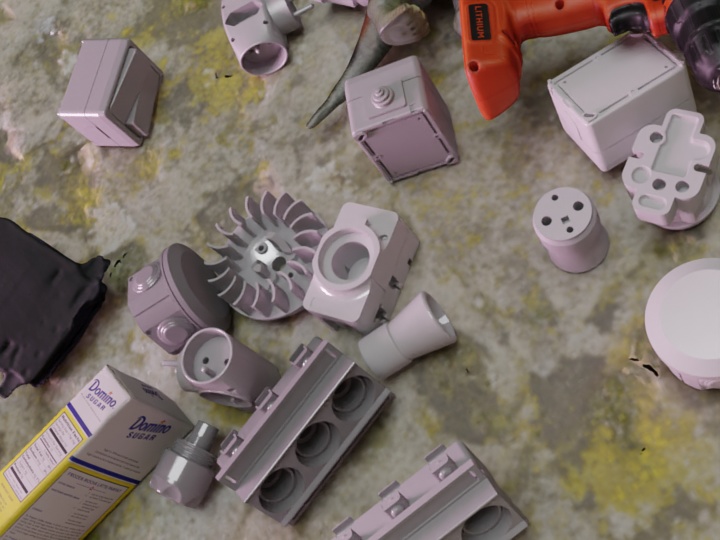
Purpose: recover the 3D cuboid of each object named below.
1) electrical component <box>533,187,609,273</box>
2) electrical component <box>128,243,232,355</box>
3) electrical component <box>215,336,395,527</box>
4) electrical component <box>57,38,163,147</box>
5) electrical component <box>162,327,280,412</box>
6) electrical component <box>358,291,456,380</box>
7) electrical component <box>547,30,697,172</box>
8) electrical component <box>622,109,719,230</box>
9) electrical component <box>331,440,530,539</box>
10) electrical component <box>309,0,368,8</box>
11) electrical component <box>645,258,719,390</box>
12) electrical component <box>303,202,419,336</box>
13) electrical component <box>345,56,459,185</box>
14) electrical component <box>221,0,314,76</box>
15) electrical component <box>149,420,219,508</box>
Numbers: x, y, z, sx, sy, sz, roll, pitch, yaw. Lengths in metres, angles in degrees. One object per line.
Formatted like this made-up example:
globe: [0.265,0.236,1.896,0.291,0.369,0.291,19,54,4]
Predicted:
electrical component: [0.149,-0.028,0.759,0.045,0.055,0.045,-9,64,20]
electrical component: [-0.143,0.023,0.854,0.051,0.080,0.080,-31,59,15]
electrical component: [-0.044,0.113,0.777,0.121,0.079,0.063,-52,36,-4]
electrical component: [-0.222,-0.168,0.983,0.061,0.062,0.096,4,70,25]
electrical component: [-0.113,0.076,0.818,0.079,0.077,0.044,1,68,26]
electrical component: [0.032,0.051,0.786,0.065,0.044,0.044,-34,58,13]
electrical component: [0.196,-0.124,0.776,0.096,0.061,0.061,-31,45,2]
electrical component: [0.217,-0.062,0.743,0.058,0.057,0.078,17,76,29]
electrical component: [0.040,0.175,0.712,0.121,0.078,0.063,-39,36,4]
electrical component: [-0.005,-0.260,0.929,0.057,0.058,0.078,20,59,27]
electrical component: [0.229,0.037,0.697,0.080,0.051,0.080,-9,64,20]
electrical component: [0.000,0.000,0.813,0.050,0.056,0.089,14,74,29]
electrical component: [0.030,-0.121,0.830,0.062,0.096,0.061,-18,61,16]
electrical component: [-0.078,-0.223,0.954,0.079,0.043,0.077,-25,60,13]
electrical component: [-0.129,0.145,0.815,0.043,0.043,0.062,19,75,30]
